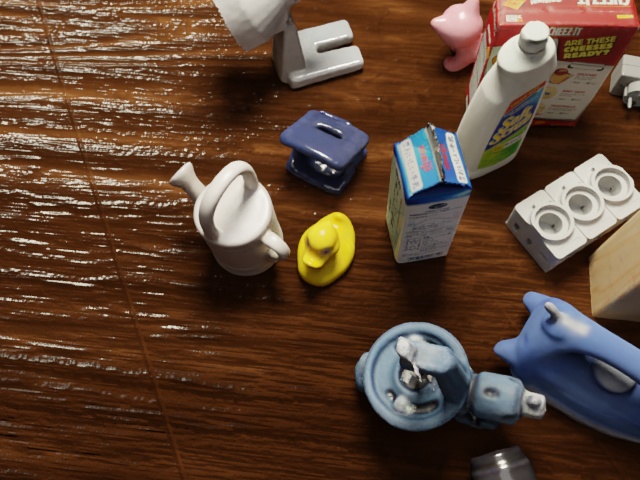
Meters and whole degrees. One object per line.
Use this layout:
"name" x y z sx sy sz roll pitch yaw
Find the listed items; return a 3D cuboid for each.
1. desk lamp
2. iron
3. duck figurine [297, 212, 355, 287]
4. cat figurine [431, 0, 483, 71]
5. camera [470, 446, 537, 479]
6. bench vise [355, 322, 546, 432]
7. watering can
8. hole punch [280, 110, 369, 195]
"desk lamp" -0.046 -0.327 0.827 0.203 0.214 0.118 -17 68 -4
"iron" 0.341 0.152 0.652 0.258 0.141 0.119 31 73 14
"duck figurine" 0.007 0.003 0.760 0.077 0.086 0.105 24 71 12
"cat figurine" 0.230 -0.305 0.855 0.127 0.118 0.067 20 70 11
"camera" 0.231 0.295 0.622 0.143 0.101 0.136 -15 68 -3
"bench vise" 0.142 0.142 0.624 0.207 0.220 0.121 -4 68 2
"watering can" -0.114 -0.033 0.722 0.172 0.194 0.101 13 69 8
"hole punch" 0.007 -0.137 0.814 0.108 0.091 0.101 27 72 13
